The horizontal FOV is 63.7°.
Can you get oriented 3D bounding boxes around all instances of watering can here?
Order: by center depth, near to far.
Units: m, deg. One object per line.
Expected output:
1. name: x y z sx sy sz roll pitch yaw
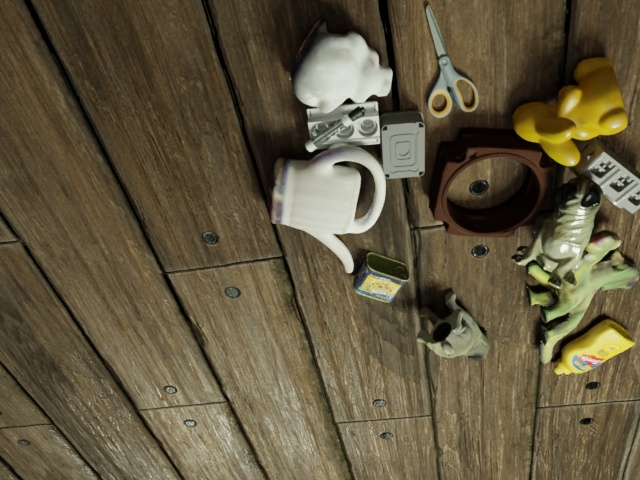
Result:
1. watering can: 0.003 -0.051 1.015 0.224 0.106 0.339 9 137 -3

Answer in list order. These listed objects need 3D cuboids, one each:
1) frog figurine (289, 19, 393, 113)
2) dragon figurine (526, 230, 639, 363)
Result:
1. frog figurine: 0.037 -0.267 0.839 0.159 0.124 0.136 28 104 -4
2. dragon figurine: 0.583 0.124 1.126 0.242 0.125 0.401 -20 133 7
